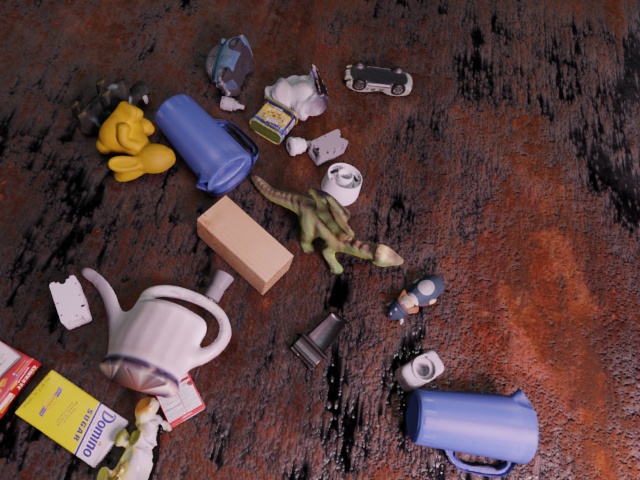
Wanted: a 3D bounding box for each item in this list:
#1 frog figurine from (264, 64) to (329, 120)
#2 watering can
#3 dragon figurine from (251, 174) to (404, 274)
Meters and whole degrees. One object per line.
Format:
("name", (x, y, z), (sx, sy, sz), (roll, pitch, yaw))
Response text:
("frog figurine", (-0.062, -0.378, 1.372), (0.158, 0.122, 0.139), (-22, 73, 17))
("watering can", (-0.355, 0.178, 1.017), (0.348, 0.101, 0.230), (15, 50, 5))
("dragon figurine", (0.003, -0.058, 1.143), (0.411, 0.239, 0.124), (37, 69, 4))
